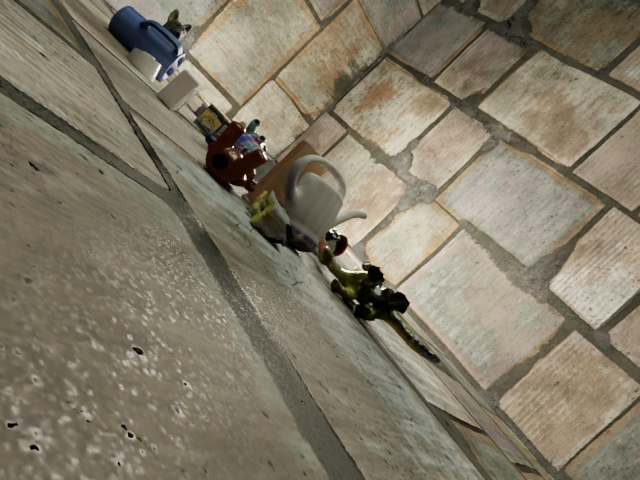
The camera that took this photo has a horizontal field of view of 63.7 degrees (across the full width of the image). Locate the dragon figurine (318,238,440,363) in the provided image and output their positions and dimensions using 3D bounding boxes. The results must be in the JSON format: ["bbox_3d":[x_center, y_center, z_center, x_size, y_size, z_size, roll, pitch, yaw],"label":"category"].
[{"bbox_3d":[0.132,0.155,1.337,0.410,0.122,0.242,48,-4,0],"label":"dragon figurine"}]

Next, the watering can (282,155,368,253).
[{"bbox_3d":[0.004,-0.065,1.293,0.105,0.226,0.342,25,-11,39],"label":"watering can"}]
